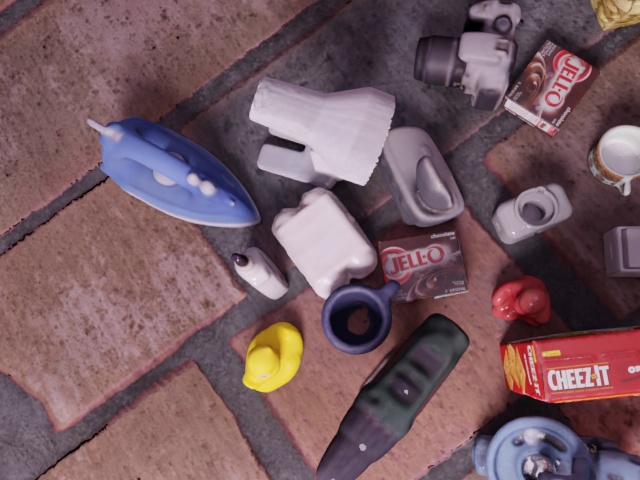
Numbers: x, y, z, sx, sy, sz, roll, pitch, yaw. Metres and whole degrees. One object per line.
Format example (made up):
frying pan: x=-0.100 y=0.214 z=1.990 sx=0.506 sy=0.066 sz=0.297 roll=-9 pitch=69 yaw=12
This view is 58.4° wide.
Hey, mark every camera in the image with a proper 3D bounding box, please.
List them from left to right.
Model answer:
camera: x=0.209 y=-0.274 z=0.821 sx=0.136 sy=0.101 sz=0.143 roll=9 pitch=81 yaw=9

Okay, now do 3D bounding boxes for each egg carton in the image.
egg carton: x=0.007 y=0.003 z=0.813 sx=0.107 sy=0.069 sz=0.150 roll=-38 pitch=77 yaw=0

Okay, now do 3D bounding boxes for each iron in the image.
iron: x=-0.208 y=-0.099 z=0.823 sx=0.258 sy=0.141 sz=0.119 roll=27 pitch=84 yaw=11

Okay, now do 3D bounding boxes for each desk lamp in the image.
desk lamp: x=-0.002 y=-0.140 z=0.766 sx=0.203 sy=0.214 sz=0.118 roll=16 pitch=82 yaw=10

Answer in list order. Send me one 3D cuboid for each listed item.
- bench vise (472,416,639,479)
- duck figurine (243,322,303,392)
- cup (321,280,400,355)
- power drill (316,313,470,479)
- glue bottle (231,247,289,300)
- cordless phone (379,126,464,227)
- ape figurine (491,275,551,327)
bench vise: x=0.289 y=0.257 z=0.652 sx=0.207 sy=0.220 sz=0.121 roll=-15 pitch=78 yaw=5
duck figurine: x=-0.069 y=0.161 z=0.785 sx=0.077 sy=0.086 sz=0.104 roll=32 pitch=85 yaw=12
cup: x=0.061 y=0.099 z=0.775 sx=0.118 sy=0.095 sz=0.091 roll=-42 pitch=77 yaw=-1
power drill: x=0.089 y=0.192 z=0.696 sx=0.075 sy=0.208 sz=0.230 roll=38 pitch=87 yaw=13
glue bottle: x=-0.088 y=0.038 z=0.766 sx=0.037 sy=0.173 sz=0.078 roll=-41 pitch=77 yaw=-1
cordless phone: x=0.134 y=-0.098 z=0.756 sx=0.094 sy=0.185 sz=0.147 roll=-28 pitch=77 yaw=2
ape figurine: x=0.271 y=0.080 z=0.753 sx=0.076 sy=0.092 sz=0.077 roll=-43 pitch=77 yaw=-2
